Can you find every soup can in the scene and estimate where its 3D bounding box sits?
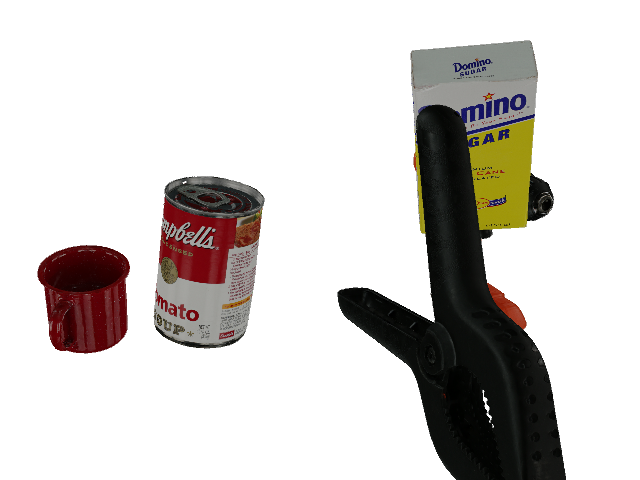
[{"bbox_3d":[-0.079,0.015,0.739,0.068,0.102,0.068,8,23,-3],"label":"soup can"}]

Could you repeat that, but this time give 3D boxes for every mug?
[{"bbox_3d":[-0.246,0.069,1.101,0.093,0.081,0.117,9,32,10],"label":"mug"}]

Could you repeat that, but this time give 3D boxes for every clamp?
[{"bbox_3d":[0.071,0.046,0.540,0.036,0.165,0.210,-6,45,-23],"label":"clamp"}]

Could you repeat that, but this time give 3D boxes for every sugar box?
[{"bbox_3d":[0.121,-0.076,0.850,0.093,0.048,0.176,-4,-36,5],"label":"sugar box"}]

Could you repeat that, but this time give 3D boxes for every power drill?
[{"bbox_3d":[0.162,0.001,1.048,0.057,0.188,0.185,-16,26,-24],"label":"power drill"}]
